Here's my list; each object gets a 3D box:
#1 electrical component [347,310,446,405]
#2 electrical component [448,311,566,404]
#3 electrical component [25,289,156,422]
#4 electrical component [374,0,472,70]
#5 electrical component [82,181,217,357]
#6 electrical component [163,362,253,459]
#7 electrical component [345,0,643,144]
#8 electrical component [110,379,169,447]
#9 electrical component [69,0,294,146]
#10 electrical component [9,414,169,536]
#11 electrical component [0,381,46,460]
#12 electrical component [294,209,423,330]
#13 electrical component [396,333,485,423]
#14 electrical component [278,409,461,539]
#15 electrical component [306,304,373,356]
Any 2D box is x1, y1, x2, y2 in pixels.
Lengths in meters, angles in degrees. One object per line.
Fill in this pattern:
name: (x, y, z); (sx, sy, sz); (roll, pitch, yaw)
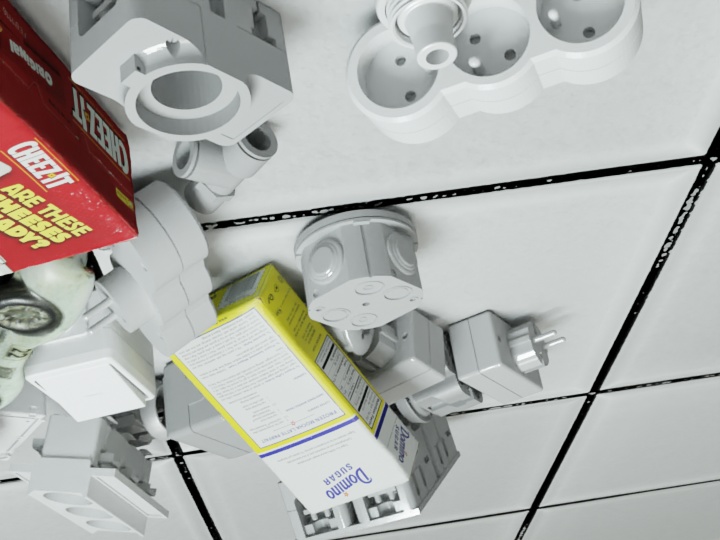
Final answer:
electrical component: (0.015, 0.059, 0.807); (0.066, 0.047, 0.077); (-29, 133, 32)
electrical component: (0.125, 0.064, 0.850); (0.076, 0.047, 0.083); (-23, 149, 24)
electrical component: (-0.183, 0.057, 0.720); (0.062, 0.061, 0.096); (-13, 152, 6)
electrical component: (0.028, -0.116, 0.467); (0.043, 0.062, 0.043); (-7, 152, -4)
electrical component: (-0.130, 0.012, 0.632); (0.074, 0.052, 0.138); (-37, 159, -21)
electrical component: (-0.105, 0.107, 0.838); (0.061, 0.061, 0.096); (-22, 150, 22)
electrical component: (0.068, -0.101, 0.521); (0.138, 0.052, 0.074); (-18, 166, 13)
electrical component: (-0.170, 0.113, 0.848); (0.055, 0.048, 0.066); (-16, 152, 27)
electrical component: (-0.078, -0.096, 0.477); (0.050, 0.055, 0.089); (-31, 146, 34)
electrical component: (-0.198, 0.154, 0.810); (0.079, 0.063, 0.121); (1, 154, 10)
electrical component: (-0.267, 0.092, 0.758); (0.062, 0.061, 0.096); (11, 145, -34)
electrical component: (0.000, 0.000, 0.686); (0.080, 0.051, 0.080); (-8, 152, -4)
electrical component: (0.059, 0.089, 0.866); (0.057, 0.058, 0.078); (-25, 149, 21)
electrical component: (0.012, 0.165, 0.917); (0.105, 0.060, 0.186); (-18, 179, 15)
electrical component: (-0.024, 0.039, 0.761); (0.062, 0.048, 0.048); (-9, 154, 21)
